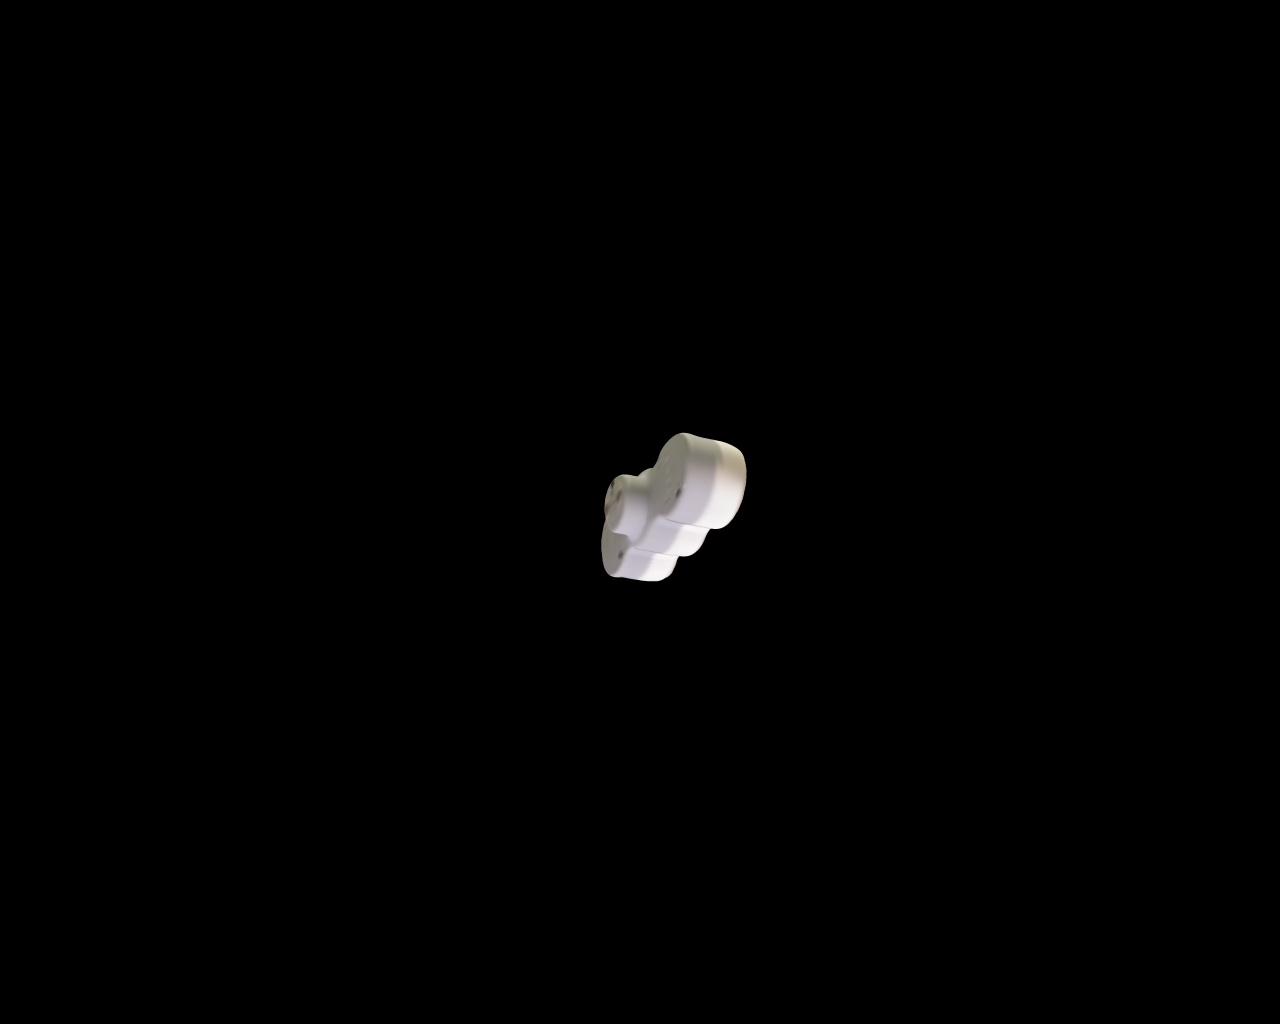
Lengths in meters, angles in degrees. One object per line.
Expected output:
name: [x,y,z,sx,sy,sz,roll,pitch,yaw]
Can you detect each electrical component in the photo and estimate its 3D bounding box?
electrical component: [0.001,-0.003,0.650,0.074,0.052,0.138,11,-29,-21]
